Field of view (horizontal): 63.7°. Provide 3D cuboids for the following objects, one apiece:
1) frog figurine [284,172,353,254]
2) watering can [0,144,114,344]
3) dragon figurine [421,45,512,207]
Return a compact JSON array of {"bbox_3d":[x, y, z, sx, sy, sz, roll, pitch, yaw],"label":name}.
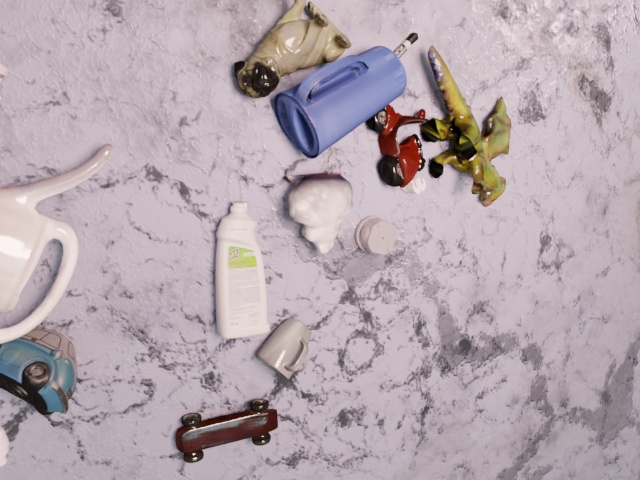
[{"bbox_3d":[0.003,-0.050,0.995,0.138,0.122,0.159,-9,94,-45],"label":"frog figurine"},{"bbox_3d":[-0.466,-0.019,0.762,0.222,0.104,0.349,24,84,-29],"label":"watering can"},{"bbox_3d":[0.352,-0.252,1.166,0.246,0.122,0.404,-31,117,-38],"label":"dragon figurine"}]
